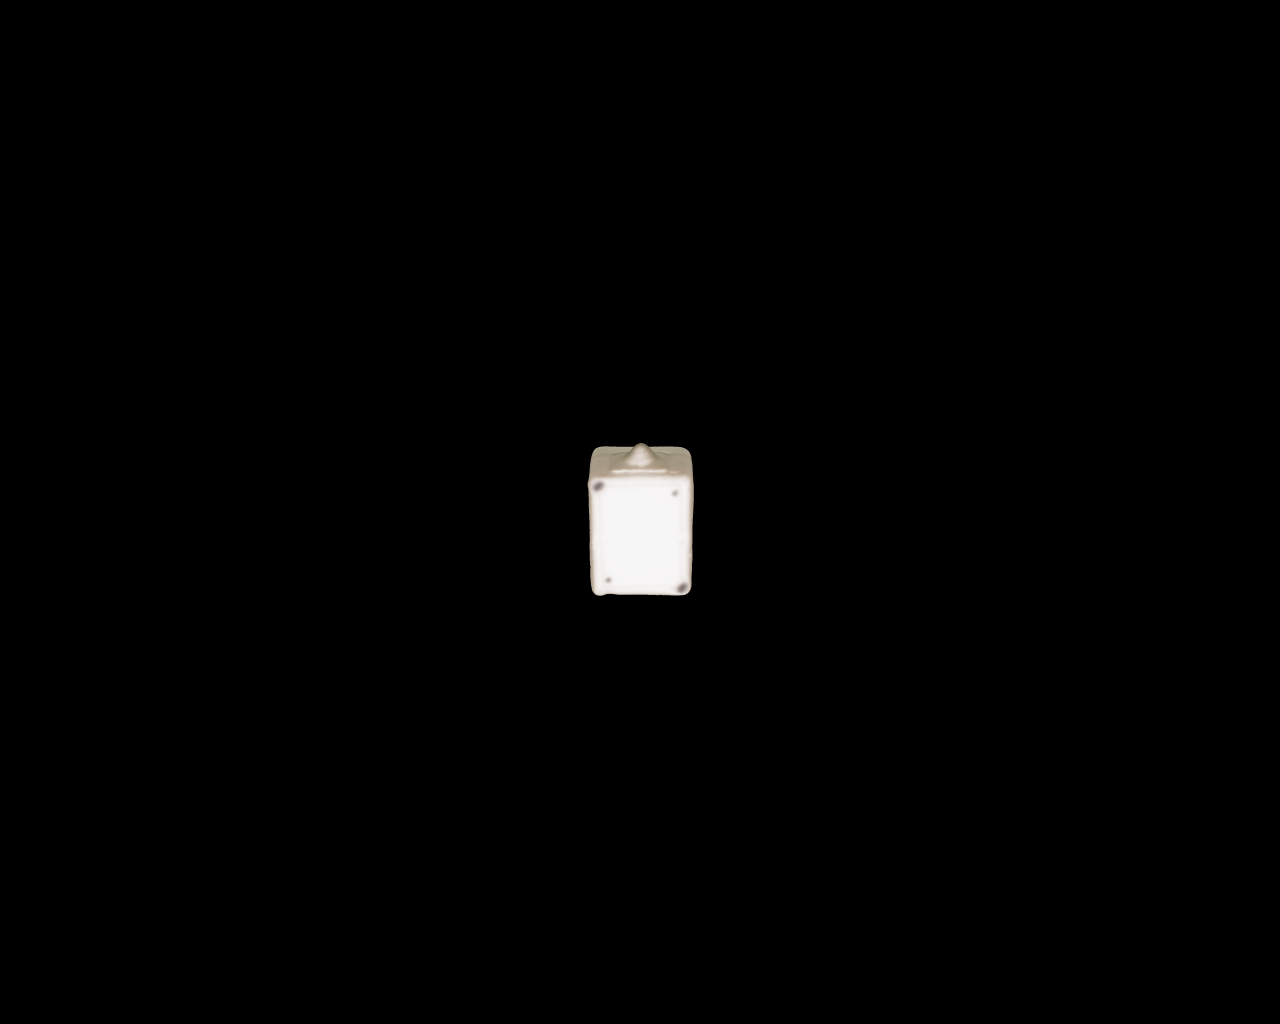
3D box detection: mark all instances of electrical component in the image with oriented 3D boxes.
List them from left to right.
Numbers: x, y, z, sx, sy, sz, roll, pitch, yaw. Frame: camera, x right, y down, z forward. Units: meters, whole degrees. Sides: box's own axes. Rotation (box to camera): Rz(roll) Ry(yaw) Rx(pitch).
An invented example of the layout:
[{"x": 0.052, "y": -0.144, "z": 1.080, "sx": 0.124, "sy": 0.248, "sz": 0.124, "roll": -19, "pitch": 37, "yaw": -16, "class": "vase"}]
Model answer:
[{"x": 0.001, "y": -0.003, "z": 0.650, "sx": 0.062, "sy": 0.096, "sz": 0.061, "roll": 0, "pitch": 24, "yaw": 0, "class": "electrical component"}]
